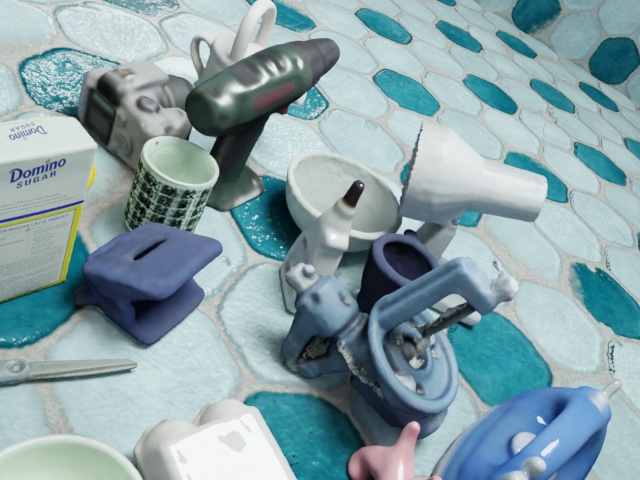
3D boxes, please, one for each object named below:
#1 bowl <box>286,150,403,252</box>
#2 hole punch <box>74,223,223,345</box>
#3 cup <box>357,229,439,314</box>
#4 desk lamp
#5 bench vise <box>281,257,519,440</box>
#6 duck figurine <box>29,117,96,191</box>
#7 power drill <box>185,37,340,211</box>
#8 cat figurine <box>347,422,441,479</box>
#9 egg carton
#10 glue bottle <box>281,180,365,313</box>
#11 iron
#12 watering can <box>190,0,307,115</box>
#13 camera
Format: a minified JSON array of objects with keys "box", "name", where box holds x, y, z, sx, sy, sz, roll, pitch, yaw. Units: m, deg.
[{"box":[0.021,-0.039,0.761,0.168,0.074,0.167,19,39,-16],"name":"bowl"},{"box":[-0.163,0.028,0.548,0.101,0.091,0.109,36,38,6],"name":"hole punch"},{"box":[0.087,0.046,0.695,0.092,0.095,0.118,26,38,-6],"name":"cup"},{"box":[0.171,-0.026,0.734,0.203,0.213,0.118,27,38,-6],"name":"desk lamp"},{"box":[0.065,0.082,0.538,0.208,0.219,0.121,24,38,-10],"name":"bench vise"},{"box":[-0.286,-0.088,0.597,0.105,0.086,0.077,-6,51,-38],"name":"duck figurine"},{"box":[-0.080,-0.143,0.699,0.075,0.208,0.230,40,38,11],"name":"power drill"},{"box":[0.077,0.217,0.480,0.067,0.117,0.127,18,39,-16],"name":"cat figurine"},{"box":[-0.072,0.198,0.439,0.107,0.069,0.150,-11,54,-41],"name":"egg carton"},{"box":[0.006,0.002,0.624,0.037,0.173,0.078,12,41,-23],"name":"glue bottle"},{"box":[0.200,0.213,0.548,0.259,0.141,0.118,-17,58,-44],"name":"iron"},{"box":[-0.100,-0.242,0.806,0.173,0.194,0.101,20,39,-15],"name":"watering can"},{"box":[-0.207,-0.167,0.726,0.143,0.100,0.137,41,39,12],"name":"camera"}]
